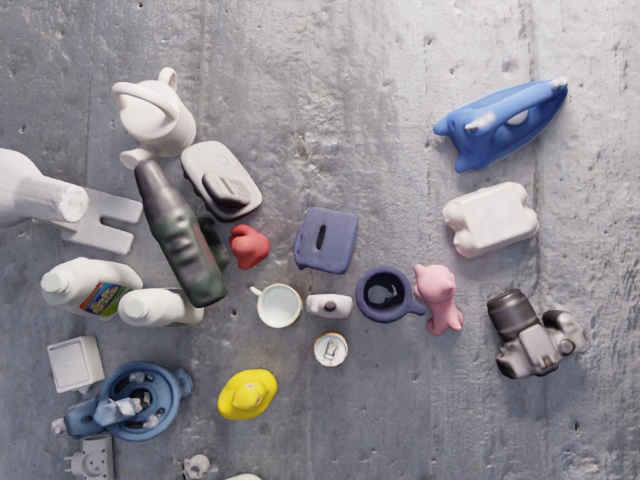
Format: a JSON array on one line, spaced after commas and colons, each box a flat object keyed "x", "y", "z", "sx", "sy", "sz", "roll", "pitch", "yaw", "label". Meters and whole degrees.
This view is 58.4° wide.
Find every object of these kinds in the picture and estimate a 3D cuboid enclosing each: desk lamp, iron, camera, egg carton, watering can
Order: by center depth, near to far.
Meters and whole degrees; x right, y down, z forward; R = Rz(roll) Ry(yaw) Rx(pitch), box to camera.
[{"x": -0.419, "y": -0.059, "z": 0.908, "sx": 0.203, "sy": 0.213, "sz": 0.118, "roll": 14, "pitch": 84, "yaw": 2, "label": "desk lamp"}, {"x": -0.273, "y": -0.199, "z": 0.932, "sx": 0.101, "sy": 0.194, "sz": 0.173, "roll": -5, "pitch": 84, "yaw": 0, "label": "watering can"}, {"x": 0.347, "y": 0.145, "z": 0.938, "sx": 0.143, "sy": 0.101, "sz": 0.137, "roll": -26, "pitch": 84, "yaw": -2, "label": "camera"}, {"x": 0.327, "y": -0.219, "z": 0.958, "sx": 0.258, "sy": 0.141, "sz": 0.118, "roll": -29, "pitch": 84, "yaw": -3, "label": "iron"}, {"x": 0.289, "y": -0.036, "z": 0.974, "sx": 0.150, "sy": 0.069, "sz": 0.107, "roll": -20, "pitch": 84, "yaw": -2, "label": "egg carton"}]

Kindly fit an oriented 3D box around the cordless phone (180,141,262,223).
[{"x": -0.170, "y": -0.105, "z": 0.926, "sx": 0.094, "sy": 0.185, "sz": 0.147, "roll": -39, "pitch": 85, "yaw": -4, "label": "cordless phone"}]

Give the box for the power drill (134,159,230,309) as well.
[{"x": -0.209, "y": -0.003, "z": 0.903, "sx": 0.075, "sy": 0.208, "sz": 0.229, "roll": -26, "pitch": 84, "yaw": -2, "label": "power drill"}]

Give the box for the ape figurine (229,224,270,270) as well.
[{"x": -0.125, "y": 0.011, "z": 0.959, "sx": 0.076, "sy": 0.092, "sz": 0.078, "roll": 8, "pitch": 84, "yaw": 1, "label": "ape figurine"}]

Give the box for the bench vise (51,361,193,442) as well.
[{"x": -0.309, "y": 0.269, "z": 0.868, "sx": 0.207, "sy": 0.220, "sz": 0.121, "roll": -37, "pitch": 84, "yaw": -3, "label": "bench vise"}]

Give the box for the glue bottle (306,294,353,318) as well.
[{"x": 0.015, "y": 0.105, "z": 0.907, "sx": 0.078, "sy": 0.173, "sz": 0.037, "roll": 3, "pitch": 84, "yaw": 1, "label": "glue bottle"}]

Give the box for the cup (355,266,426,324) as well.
[{"x": 0.114, "y": 0.096, "z": 0.947, "sx": 0.117, "sy": 0.095, "sz": 0.092, "roll": 22, "pitch": 84, "yaw": 3, "label": "cup"}]

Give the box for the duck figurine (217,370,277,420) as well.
[{"x": -0.122, "y": 0.258, "z": 0.935, "sx": 0.104, "sy": 0.086, "sz": 0.077, "roll": -30, "pitch": 84, "yaw": -3, "label": "duck figurine"}]

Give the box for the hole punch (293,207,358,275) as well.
[{"x": 0.009, "y": 0.003, "z": 0.960, "sx": 0.101, "sy": 0.091, "sz": 0.109, "roll": 14, "pitch": 84, "yaw": 2, "label": "hole punch"}]

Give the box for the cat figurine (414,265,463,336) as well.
[{"x": 0.197, "y": 0.093, "z": 0.936, "sx": 0.067, "sy": 0.118, "sz": 0.128, "roll": -23, "pitch": 84, "yaw": -2, "label": "cat figurine"}]
